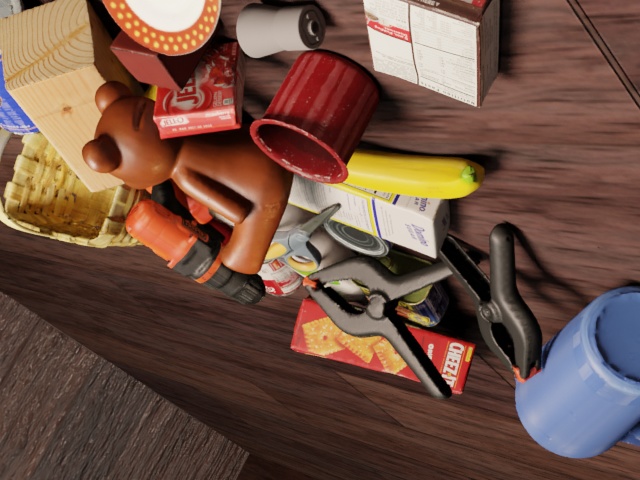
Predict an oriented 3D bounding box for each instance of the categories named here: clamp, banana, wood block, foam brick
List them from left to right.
[{"bbox_3d":[-0.237,-0.143,1.088,0.091,0.090,0.206,-16,153,4],"label":"wood block"},{"bbox_3d":[-0.131,-0.176,0.917,0.053,0.078,0.051,18,158,29],"label":"foam brick"},{"bbox_3d":[0.078,0.064,1.192,0.210,0.165,0.036,25,-163,27],"label":"clamp"},{"bbox_3d":[0.078,-0.064,0.973,0.198,0.037,0.069,7,163,44],"label":"banana"},{"bbox_3d":[0.175,0.061,1.087,0.120,0.039,0.171,11,121,66],"label":"clamp"}]

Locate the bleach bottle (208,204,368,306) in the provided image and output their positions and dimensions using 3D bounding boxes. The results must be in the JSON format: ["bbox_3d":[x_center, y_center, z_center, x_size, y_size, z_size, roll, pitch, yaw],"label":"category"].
[{"bbox_3d":[-0.017,0.009,1.290,0.103,0.068,0.250,9,157,45],"label":"bleach bottle"}]

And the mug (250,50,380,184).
[{"bbox_3d":[0.001,-0.102,0.920,0.093,0.081,0.117,22,161,18],"label":"mug"}]

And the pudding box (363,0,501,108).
[{"bbox_3d":[0.079,-0.148,0.752,0.090,0.039,0.113,22,164,16],"label":"pudding box"}]

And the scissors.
[{"bbox_3d":[-0.008,0.001,1.161,0.096,0.016,0.202,27,155,-30],"label":"scissors"}]

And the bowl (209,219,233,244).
[{"bbox_3d":[-0.136,0.014,1.485,0.162,0.055,0.162,25,162,9],"label":"bowl"}]

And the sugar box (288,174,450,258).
[{"bbox_3d":[0.043,-0.046,1.077,0.176,0.048,0.093,19,160,16],"label":"sugar box"}]

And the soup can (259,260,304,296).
[{"bbox_3d":[-0.061,0.022,1.375,0.069,0.068,0.102,20,161,24],"label":"soup can"}]

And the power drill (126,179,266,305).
[{"bbox_3d":[-0.145,-0.015,1.261,0.184,0.057,0.188,37,-164,-24],"label":"power drill"}]

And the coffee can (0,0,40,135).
[{"bbox_3d":[-0.332,-0.190,1.130,0.103,0.102,0.140,21,161,21],"label":"coffee can"}]

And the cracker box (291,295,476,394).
[{"bbox_3d":[0.076,0.129,1.341,0.213,0.072,0.164,16,179,2],"label":"cracker box"}]

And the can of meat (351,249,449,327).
[{"bbox_3d":[0.096,0.056,1.262,0.102,0.057,0.084,18,162,28],"label":"can of meat"}]

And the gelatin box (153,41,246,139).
[{"bbox_3d":[-0.105,-0.133,0.938,0.073,0.089,0.030,-6,141,7],"label":"gelatin box"}]

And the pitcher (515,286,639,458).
[{"bbox_3d":[0.298,0.140,1.089,0.149,0.145,0.243,-9,159,-6],"label":"pitcher"}]

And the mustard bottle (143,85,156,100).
[{"bbox_3d":[-0.097,-0.096,1.117,0.191,0.058,0.096,41,164,-35],"label":"mustard bottle"}]

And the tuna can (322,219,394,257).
[{"bbox_3d":[0.044,-0.017,1.169,0.086,0.033,0.086,25,161,9],"label":"tuna can"}]
